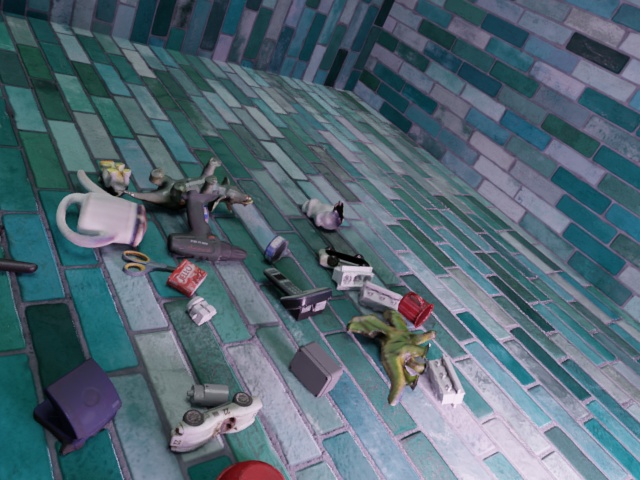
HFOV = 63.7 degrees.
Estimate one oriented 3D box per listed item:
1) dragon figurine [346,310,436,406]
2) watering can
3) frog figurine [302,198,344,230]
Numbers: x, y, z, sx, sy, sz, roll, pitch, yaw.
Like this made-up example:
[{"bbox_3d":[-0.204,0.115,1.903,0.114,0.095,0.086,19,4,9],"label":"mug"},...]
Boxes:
[{"bbox_3d":[0.180,0.295,1.435,0.244,0.120,0.414,24,22,22],"label":"dragon figurine"},{"bbox_3d":[-0.587,-0.086,1.410,0.223,0.102,0.355,14,31,-24],"label":"watering can"},{"bbox_3d":[0.006,-0.098,1.949,0.159,0.120,0.140,-4,30,20],"label":"frog figurine"}]
